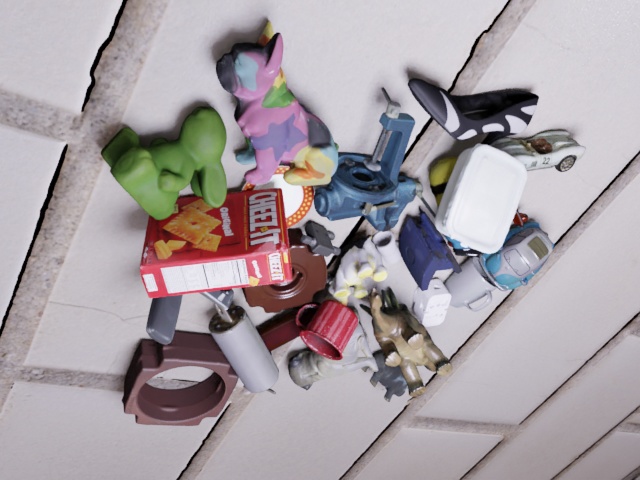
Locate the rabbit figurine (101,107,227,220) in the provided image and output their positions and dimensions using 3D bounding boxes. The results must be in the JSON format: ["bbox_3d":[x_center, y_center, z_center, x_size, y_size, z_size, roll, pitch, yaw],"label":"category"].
[{"bbox_3d":[-0.198,-0.112,0.778,0.170,0.121,0.158,-39,125,-7],"label":"rabbit figurine"}]

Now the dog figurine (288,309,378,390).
[{"bbox_3d":[0.009,0.232,1.133,0.191,0.121,0.172,-18,122,3],"label":"dog figurine"}]

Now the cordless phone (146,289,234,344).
[{"bbox_3d":[-0.213,0.100,0.890,0.089,0.184,0.146,-20,135,27],"label":"cordless phone"}]

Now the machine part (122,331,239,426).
[{"bbox_3d":[-0.280,0.279,1.080,0.201,0.087,0.201,12,123,-28],"label":"machine part"}]

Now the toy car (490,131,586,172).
[{"bbox_3d":[0.385,-0.157,0.983,0.202,0.074,0.056,-9,133,-14],"label":"toy car"}]

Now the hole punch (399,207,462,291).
[{"bbox_3d":[0.201,0.022,1.027,0.092,0.142,0.115,-28,143,8],"label":"hole punch"}]

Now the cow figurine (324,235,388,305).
[{"bbox_3d":[0.055,0.064,1.038,0.068,0.098,0.167,10,142,-31],"label":"cow figurine"}]

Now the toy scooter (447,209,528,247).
[{"bbox_3d":[0.339,-0.041,1.059,0.135,0.075,0.184,31,108,-33],"label":"toy scooter"}]

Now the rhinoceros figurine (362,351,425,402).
[{"bbox_3d":[0.181,0.326,1.304,0.112,0.073,0.190,-45,128,3],"label":"rhinoceros figurine"}]

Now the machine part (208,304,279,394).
[{"bbox_3d":[-0.144,0.210,1.031,0.079,0.079,0.242,-24,121,0],"label":"machine part"}]

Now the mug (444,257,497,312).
[{"bbox_3d":[0.323,0.108,1.158,0.080,0.110,0.107,17,132,-37],"label":"mug"}]

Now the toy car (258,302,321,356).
[{"bbox_3d":[-0.080,0.183,1.096,0.202,0.053,0.089,-29,122,11],"label":"toy car"}]

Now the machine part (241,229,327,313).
[{"bbox_3d":[-0.069,0.062,1.003,0.179,0.056,0.179,-11,131,-13],"label":"machine part"}]

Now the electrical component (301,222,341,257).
[{"bbox_3d":[-0.002,-0.003,0.969,0.094,0.063,0.021,19,129,-42],"label":"electrical component"}]

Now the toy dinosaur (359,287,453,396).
[{"bbox_3d":[0.186,0.212,1.122,0.105,0.199,0.470,-31,135,6],"label":"toy dinosaur"}]

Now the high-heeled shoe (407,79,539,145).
[{"bbox_3d":[0.258,-0.231,0.874,0.248,0.086,0.145,27,113,-41],"label":"high-heeled shoe"}]

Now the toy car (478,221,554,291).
[{"bbox_3d":[0.417,0.029,1.094,0.162,0.103,0.109,-34,89,-10],"label":"toy car"}]

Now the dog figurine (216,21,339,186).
[{"bbox_3d":[-0.053,-0.192,0.772,0.191,0.109,0.219,-1,125,-15],"label":"dog figurine"}]

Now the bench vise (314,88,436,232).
[{"bbox_3d":[0.105,-0.115,0.886,0.224,0.129,0.240,-2,132,-22],"label":"bench vise"}]

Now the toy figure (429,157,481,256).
[{"bbox_3d":[0.249,-0.059,0.969,0.089,0.082,0.180,-12,103,-20],"label":"toy figure"}]
